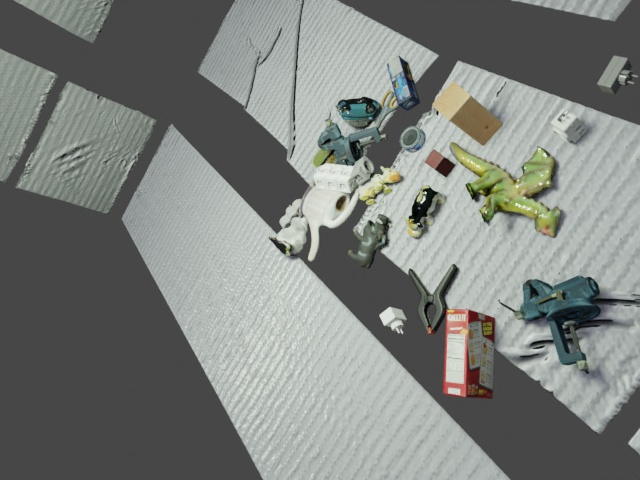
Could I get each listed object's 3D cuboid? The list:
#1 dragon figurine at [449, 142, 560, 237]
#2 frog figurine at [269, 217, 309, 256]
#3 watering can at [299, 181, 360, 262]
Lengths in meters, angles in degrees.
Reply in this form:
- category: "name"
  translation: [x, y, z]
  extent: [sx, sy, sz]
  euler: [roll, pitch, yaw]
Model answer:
- category: "dragon figurine"
  translation: [0.538, -0.176, 1.455]
  extent: [0.241, 0.120, 0.419]
  euler: [-25, 58, 16]
- category: "frog figurine"
  translation: [-0.099, -0.019, 2.011]
  extent: [0.162, 0.121, 0.137]
  euler: [-45, 26, -27]
- category: "watering can"
  translation: [0.006, -0.095, 1.892]
  extent: [0.226, 0.102, 0.351]
  euler: [24, 73, 45]
